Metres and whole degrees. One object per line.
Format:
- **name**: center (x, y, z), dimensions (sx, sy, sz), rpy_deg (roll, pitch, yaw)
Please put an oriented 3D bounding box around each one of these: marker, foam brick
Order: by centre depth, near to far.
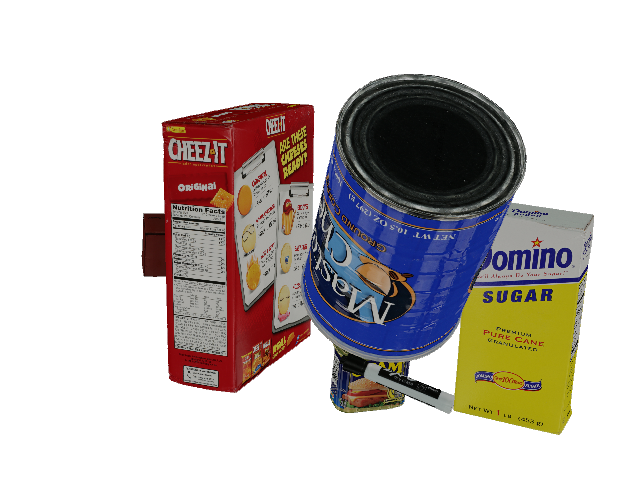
- **marker**: center (0.075, 0.141, 1.060), dimensions (0.121, 0.020, 0.020), rpy_deg (21, 5, 14)
- **foam brick**: center (-0.149, 0.004, 1.128), dimensions (0.078, 0.051, 0.053), rpy_deg (0, 24, -11)

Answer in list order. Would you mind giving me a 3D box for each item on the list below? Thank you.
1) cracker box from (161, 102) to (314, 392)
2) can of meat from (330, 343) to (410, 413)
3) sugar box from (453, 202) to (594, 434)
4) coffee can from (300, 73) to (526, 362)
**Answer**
- **cracker box**: center (-0.066, -0.001, 0.893), dimensions (0.072, 0.214, 0.164), rpy_deg (5, 14, 21)
- **can of meat**: center (0.064, 0.171, 1.377), dimensions (0.102, 0.084, 0.057), rpy_deg (-3, 25, -18)
- **sugar box**: center (0.161, 0.061, 0.855), dimensions (0.093, 0.176, 0.048), rpy_deg (9, 23, 22)
- **coffee can**: center (0.048, -0.009, 0.611), dimensions (0.102, 0.103, 0.140), rpy_deg (0, -37, -10)
